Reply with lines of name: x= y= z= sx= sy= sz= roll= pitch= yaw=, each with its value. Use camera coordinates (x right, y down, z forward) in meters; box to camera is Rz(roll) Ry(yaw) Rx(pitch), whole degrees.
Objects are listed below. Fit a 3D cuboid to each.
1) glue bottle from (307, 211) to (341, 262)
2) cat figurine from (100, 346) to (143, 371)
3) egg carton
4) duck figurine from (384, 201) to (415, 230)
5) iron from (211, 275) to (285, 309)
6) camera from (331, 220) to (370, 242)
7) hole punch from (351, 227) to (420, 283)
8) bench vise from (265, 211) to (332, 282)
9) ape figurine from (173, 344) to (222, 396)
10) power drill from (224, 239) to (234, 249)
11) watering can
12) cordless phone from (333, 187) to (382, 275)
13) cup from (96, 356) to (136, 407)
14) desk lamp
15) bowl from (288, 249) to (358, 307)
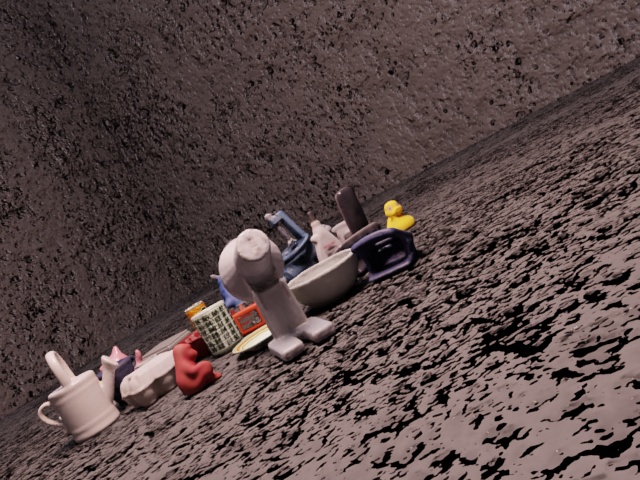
glue bottle: x=0.013 y=0.005 z=1.434 sx=0.078 sy=0.173 sz=0.037 roll=-32 pitch=6 yaw=-22
cat figurine: x=-0.497 y=0.325 z=1.474 sx=0.127 sy=0.118 sz=0.067 roll=-27 pitch=6 yaw=24
egg carton: x=-0.344 y=0.290 z=1.210 sx=0.151 sy=0.069 sz=0.107 roll=-34 pitch=7 yaw=-42
duck figurine: x=0.205 y=-0.065 z=1.554 sx=0.077 sy=0.086 sz=0.104 roll=-31 pitch=5 yaw=-14
iron: x=-0.211 y=0.115 z=1.812 sx=0.259 sy=0.141 sz=0.118 roll=-31 pitch=5 yaw=-18
camera: x=0.069 y=0.001 z=1.584 sx=0.136 sy=0.101 sz=0.143 roll=-28 pitch=5 yaw=23
hole punch: x=0.126 y=0.019 z=1.117 sx=0.108 sy=0.091 sz=0.101 roll=-27 pitch=6 yaw=27
bench vise: x=-0.066 y=-0.004 z=1.722 sx=0.121 sy=0.220 sz=0.208 roll=-25 pitch=7 yaw=42
ape figurine: x=-0.237 y=0.232 z=1.054 sx=0.076 sy=0.092 sz=0.077 roll=-31 pitch=5 yaw=-18
power drill: x=-0.201 y=0.090 z=1.615 sx=0.076 sy=0.208 sz=0.229 roll=-31 pitch=5 yaw=-10
watering can: x=-0.508 y=0.313 z=1.206 sx=0.173 sy=0.194 sz=0.100 roll=-34 pitch=7 yaw=-38
cordless phone: x=0.064 y=-0.017 z=1.294 sx=0.148 sy=0.185 sz=0.094 roll=-33 pitch=6 yaw=-37
cup: x=-0.449 y=0.326 z=1.317 sx=0.091 sy=0.095 sz=0.118 roll=-27 pitch=5 yaw=24
desk lamp: x=-0.085 y=0.082 z=0.981 sx=0.118 sy=0.213 sz=0.203 roll=-31 pitch=5 yaw=-16
bowl: x=0.015 y=0.088 z=1.157 sx=0.167 sy=0.075 sz=0.167 roll=-29 pitch=5 yaw=3
